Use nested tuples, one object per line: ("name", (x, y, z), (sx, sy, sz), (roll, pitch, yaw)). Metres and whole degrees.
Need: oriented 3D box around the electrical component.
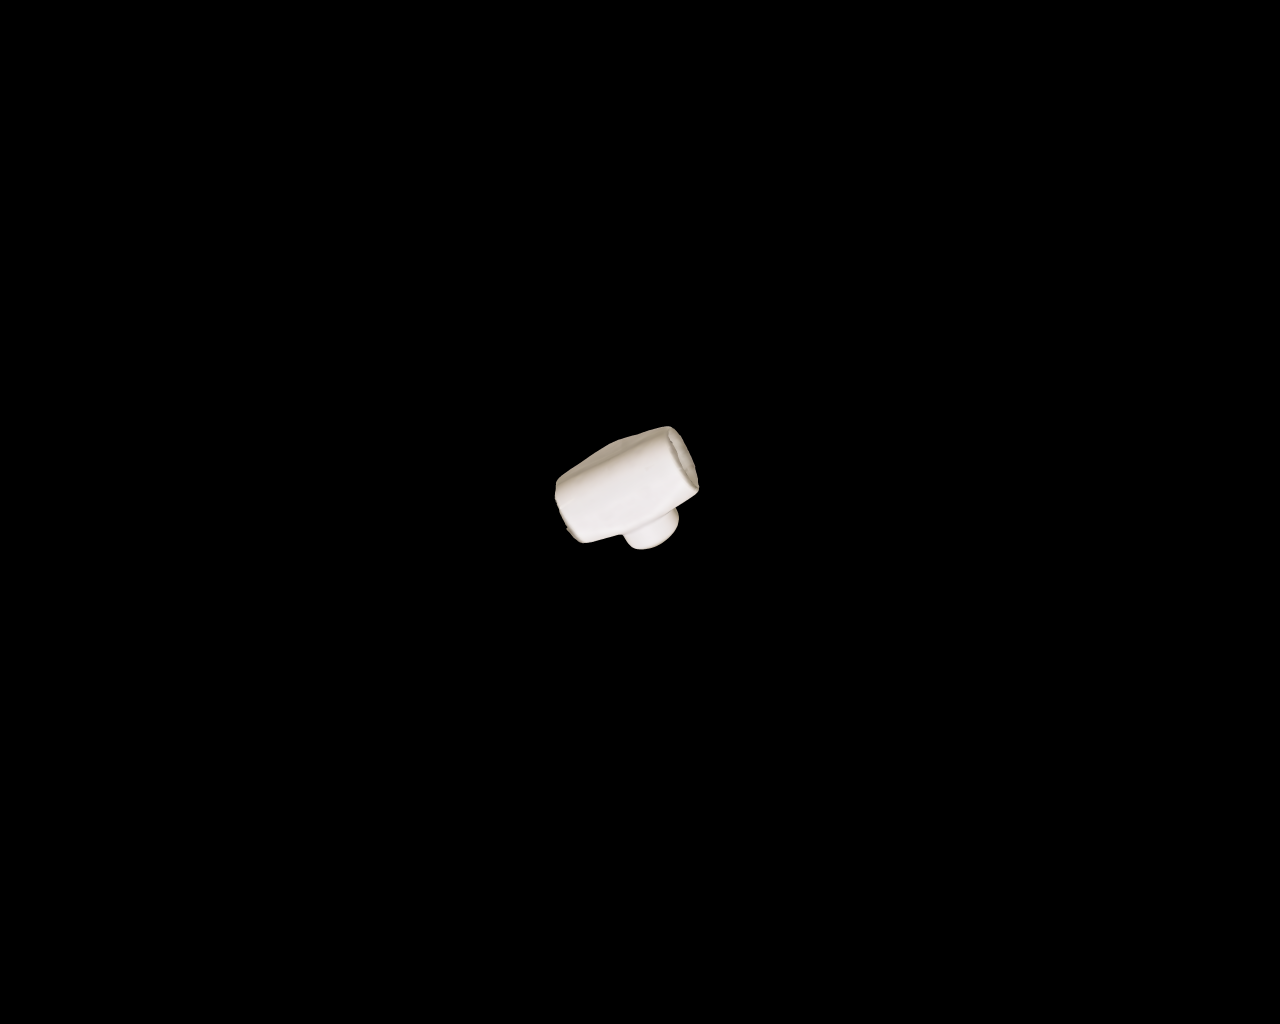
("electrical component", (0.001, -0.003, 0.650), (0.077, 0.079, 0.044), (-25, 27, 14))
